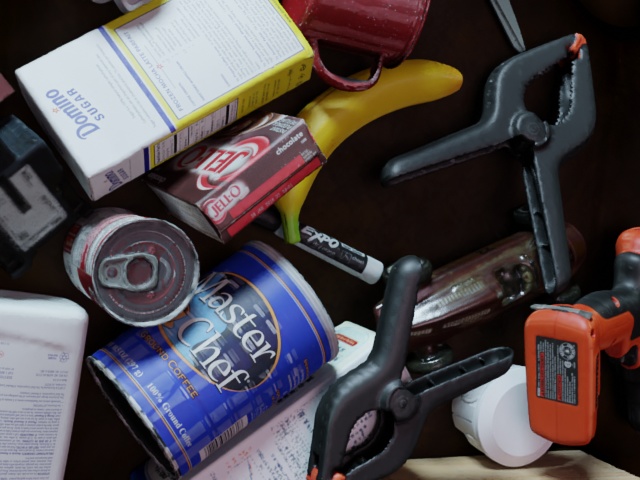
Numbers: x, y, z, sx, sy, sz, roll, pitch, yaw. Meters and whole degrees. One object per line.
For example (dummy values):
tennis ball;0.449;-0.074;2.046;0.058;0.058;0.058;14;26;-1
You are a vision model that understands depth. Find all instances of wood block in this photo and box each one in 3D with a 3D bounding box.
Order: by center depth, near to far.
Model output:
wood block;0.144;0.227;0.854;0.205;0.090;0.091;2;96;-24

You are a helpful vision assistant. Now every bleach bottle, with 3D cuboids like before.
bleach bottle;-0.221;0.160;0.699;0.102;0.068;0.251;9;95;-28

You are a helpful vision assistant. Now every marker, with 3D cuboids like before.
marker;-0.005;0.001;0.798;0.121;0.020;0.020;27;85;-25

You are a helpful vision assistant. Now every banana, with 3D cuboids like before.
banana;0.024;-0.085;0.789;0.197;0.037;0.069;-43;120;-17

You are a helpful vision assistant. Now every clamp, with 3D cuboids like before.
clamp;0.060;0.109;0.744;0.120;0.039;0.171;33;87;-17
clamp;0.165;-0.070;0.831;0.164;0.036;0.209;39;68;-2

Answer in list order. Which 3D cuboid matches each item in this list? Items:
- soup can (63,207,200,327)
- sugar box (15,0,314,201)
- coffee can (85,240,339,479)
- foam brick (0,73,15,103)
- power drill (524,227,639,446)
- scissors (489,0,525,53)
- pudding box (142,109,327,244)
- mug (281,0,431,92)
soup can;-0.127;0.015;0.700;0.068;0.102;0.068;-3;98;-24
sugar box;-0.100;-0.109;0.710;0.176;0.048;0.093;-32;76;-15
coffee can;-0.072;0.080;0.728;0.140;0.103;0.103;-36;109;-19
foam brick;-0.237;-0.106;0.663;0.051;0.053;0.078;-41;110;-14
power drill;0.234;0.096;0.863;0.187;0.057;0.184;-22;111;-48
scissors;0.099;-0.232;0.817;0.096;0.016;0.202;-18;103;-20
pudding box;-0.059;-0.047;0.716;0.090;0.114;0.039;-39;114;-15
mug;0.021;-0.162;0.750;0.081;0.093;0.117;9;85;-20
